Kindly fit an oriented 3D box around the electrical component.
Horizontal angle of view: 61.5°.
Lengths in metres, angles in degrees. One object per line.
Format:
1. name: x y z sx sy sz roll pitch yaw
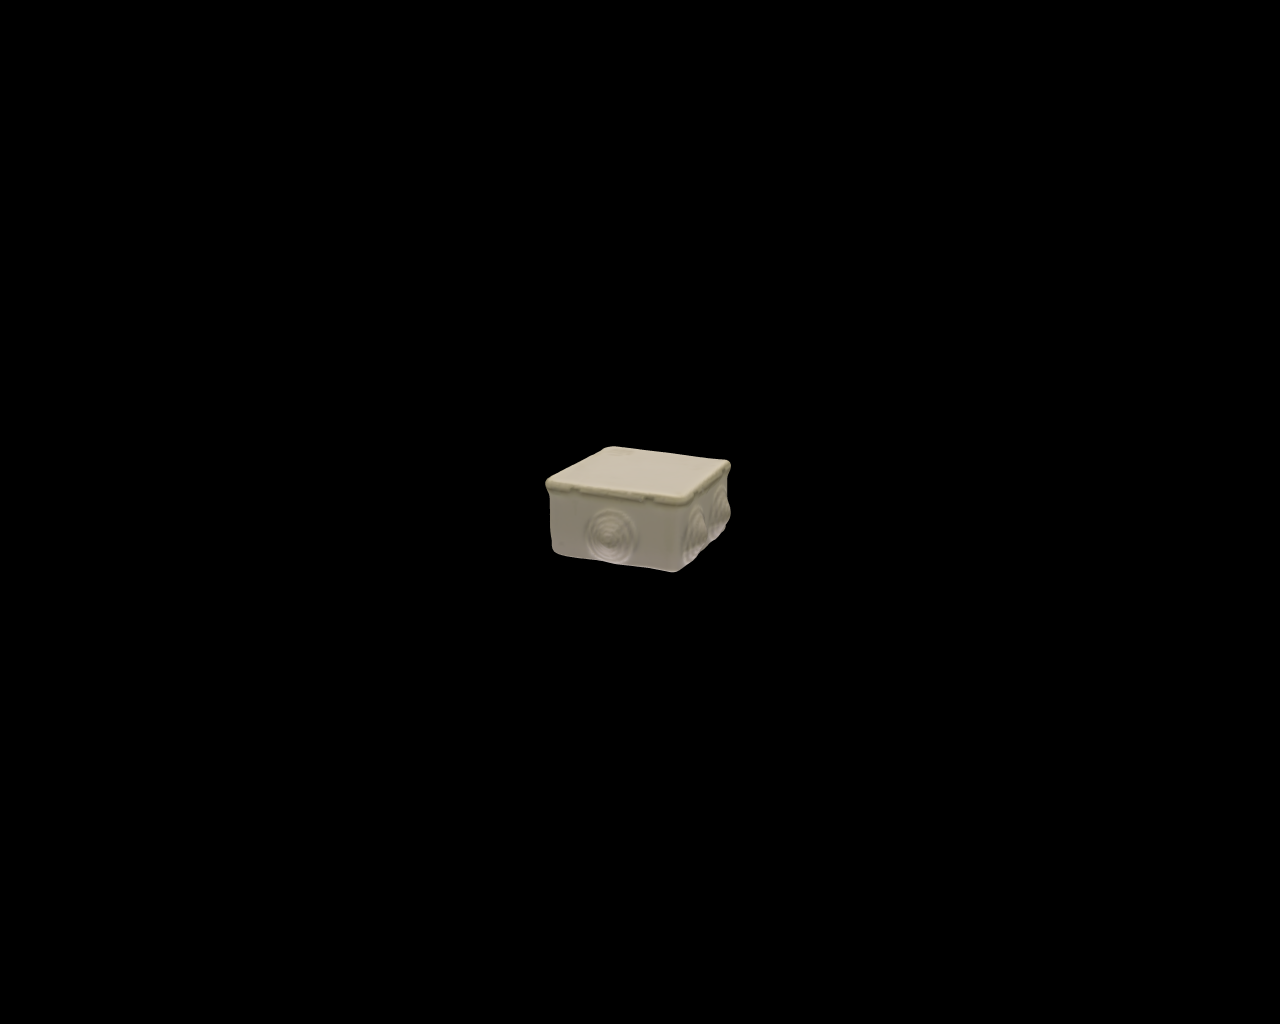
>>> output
1. electrical component: 0.001 -0.003 0.650 0.100 0.048 0.100 8 20 22
